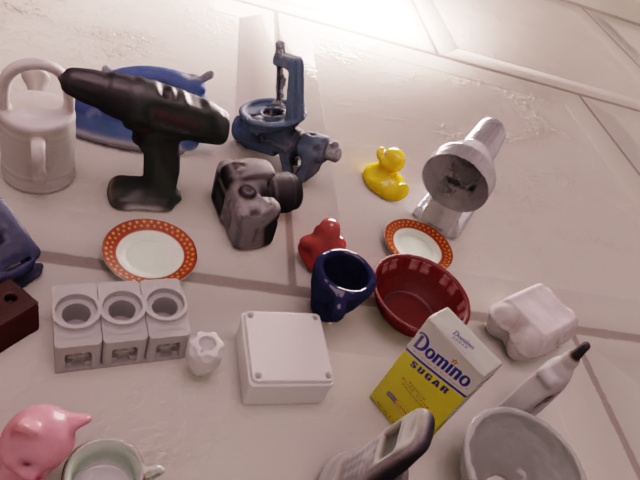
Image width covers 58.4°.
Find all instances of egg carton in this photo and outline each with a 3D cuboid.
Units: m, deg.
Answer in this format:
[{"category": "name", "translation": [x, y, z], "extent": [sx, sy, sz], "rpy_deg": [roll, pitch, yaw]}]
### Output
[{"category": "egg carton", "translation": [0.342, 0.133, 0.924], "extent": [0.151, 0.069, 0.107], "rpy_deg": [-16, 55, -36]}]

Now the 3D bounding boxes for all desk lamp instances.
[{"category": "desk lamp", "translation": [0.250, -0.108, 1.025], "extent": [0.118, 0.213, 0.204], "rpy_deg": [33, 42, 11]}]

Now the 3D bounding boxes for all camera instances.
[{"category": "camera", "translation": [-0.090, -0.071, 0.915], "extent": [0.137, 0.101, 0.143], "rpy_deg": [-6, 49, -29]}]

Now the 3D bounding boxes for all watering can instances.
[{"category": "watering can", "translation": [-0.401, -0.173, 0.807], "extent": [0.101, 0.194, 0.172], "rpy_deg": [-23, 58, -40]}]

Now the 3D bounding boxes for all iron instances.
[{"category": "iron", "translation": [-0.302, -0.234, 0.957], "extent": [0.259, 0.141, 0.118], "rpy_deg": [0, 46, -25]}]

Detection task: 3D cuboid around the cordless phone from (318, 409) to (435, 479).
[{"category": "cordless phone", "translation": [0.052, 0.256, 0.572], "extent": [0.094, 0.185, 0.147], "rpy_deg": [23, 41, 0]}]

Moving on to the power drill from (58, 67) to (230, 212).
[{"category": "power drill", "translation": [-0.253, -0.141, 0.830], "extent": [0.230, 0.208, 0.075], "rpy_deg": [0, 46, -24]}]

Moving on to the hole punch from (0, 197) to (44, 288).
[{"category": "hole punch", "translation": [-0.403, 0.012, 0.689], "extent": [0.101, 0.091, 0.109], "rpy_deg": [36, 42, 14]}]

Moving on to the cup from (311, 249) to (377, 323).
[{"category": "cup", "translation": [0.022, 0.083, 0.809], "extent": [0.092, 0.095, 0.118], "rpy_deg": [18, 41, -6]}]

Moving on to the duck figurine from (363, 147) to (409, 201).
[{"category": "duck figurine", "translation": [0.137, -0.133, 1.097], "extent": [0.078, 0.086, 0.104], "rpy_deg": [-17, 55, -37]}]

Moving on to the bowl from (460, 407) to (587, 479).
[{"category": "bowl", "translation": [0.236, 0.296, 0.699], "extent": [0.168, 0.074, 0.167], "rpy_deg": [13, 42, -12]}]

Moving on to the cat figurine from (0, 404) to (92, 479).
[{"category": "cat figurine", "translation": [-0.286, 0.190, 0.535], "extent": [0.128, 0.117, 0.067], "rpy_deg": [13, 42, -12]}]

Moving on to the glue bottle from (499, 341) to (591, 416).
[{"category": "glue bottle", "translation": [0.306, 0.189, 0.769], "extent": [0.078, 0.173, 0.037], "rpy_deg": [-12, 52, -34]}]

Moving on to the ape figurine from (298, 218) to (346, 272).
[{"category": "ape figurine", "translation": [0.008, 0.003, 0.889], "extent": [0.078, 0.092, 0.076], "rpy_deg": [14, 42, -11]}]

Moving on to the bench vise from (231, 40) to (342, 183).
[{"category": "bench vise", "translation": [-0.044, -0.226, 1.009], "extent": [0.207, 0.219, 0.121], "rpy_deg": [21, 41, -3]}]
